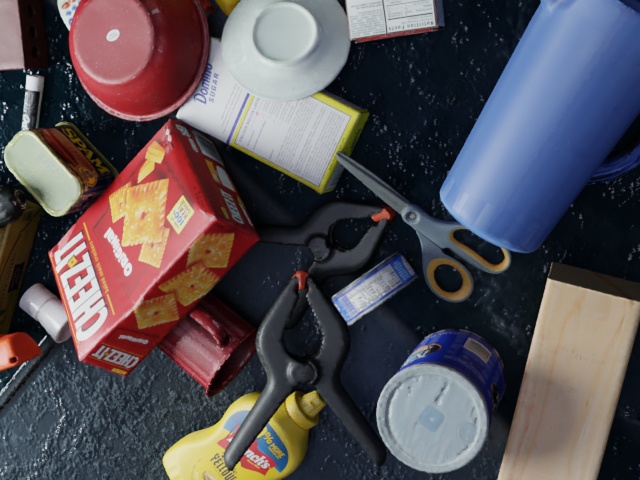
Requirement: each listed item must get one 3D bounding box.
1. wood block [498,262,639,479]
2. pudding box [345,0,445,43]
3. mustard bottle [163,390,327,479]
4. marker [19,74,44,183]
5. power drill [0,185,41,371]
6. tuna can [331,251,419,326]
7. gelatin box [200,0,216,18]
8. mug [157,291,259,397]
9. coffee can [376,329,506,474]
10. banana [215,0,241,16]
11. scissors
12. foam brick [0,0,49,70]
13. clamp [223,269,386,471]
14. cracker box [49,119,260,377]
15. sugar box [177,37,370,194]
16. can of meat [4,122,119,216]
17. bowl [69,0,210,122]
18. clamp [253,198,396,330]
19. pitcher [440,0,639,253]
[{"bbox_3d":[0.238,0.137,1.015,0.090,0.090,0.206,14,103,13],"label":"wood block"},{"bbox_3d":[0.069,-0.252,1.028,0.090,0.039,0.113,-5,100,17],"label":"pudding box"},{"bbox_3d":[-0.070,0.217,1.139,0.192,0.058,0.096,-37,89,18],"label":"mustard bottle"},{"bbox_3d":[-0.320,-0.121,1.177,0.020,0.020,0.121,13,103,14],"label":"marker"},{"bbox_3d":[-0.364,0.048,1.129,0.185,0.057,0.187,-19,91,22],"label":"power drill"},{"bbox_3d":[0.054,0.048,1.058,0.086,0.086,0.034,-36,86,19],"label":"tuna can"},{"bbox_3d":[-0.163,-0.240,1.104,0.089,0.030,0.073,-38,86,19],"label":"gelatin box"},{"bbox_3d":[-0.117,0.099,1.107,0.081,0.117,0.093,38,74,13],"label":"mug"},{"bbox_3d":[0.120,0.151,1.026,0.103,0.140,0.103,3,100,16],"label":"coffee can"},{"bbox_3d":[-0.135,-0.304,1.044,0.197,0.037,0.070,44,147,-17],"label":"banana"},{"bbox_3d":[0.089,-0.006,1.052,0.201,0.016,0.096,24,114,-2],"label":"scissors"},{"bbox_3d":[-0.329,-0.222,1.146,0.051,0.053,0.078,-1,100,17],"label":"foam brick"},{"bbox_3d":[-0.007,0.137,1.075,0.164,0.036,0.210,6,94,-3],"label":"clamp"},{"bbox_3d":[-0.176,0.006,1.085,0.214,0.072,0.164,-44,46,18],"label":"cracker box"},{"bbox_3d":[-0.049,-0.127,1.081,0.176,0.048,0.093,30,105,14],"label":"sugar box"},{"bbox_3d":[-0.276,-0.075,1.137,0.102,0.083,0.057,47,109,5],"label":"can of meat"},{"bbox_3d":[-0.194,-0.200,1.069,0.162,0.055,0.162,2,96,20],"label":"bowl"},{"bbox_3d":[-0.007,0.001,1.094,0.172,0.039,0.120,-37,93,14],"label":"clamp"},{"bbox_3d":[0.222,-0.108,0.968,0.149,0.144,0.243,38,112,21],"label":"pitcher"}]
